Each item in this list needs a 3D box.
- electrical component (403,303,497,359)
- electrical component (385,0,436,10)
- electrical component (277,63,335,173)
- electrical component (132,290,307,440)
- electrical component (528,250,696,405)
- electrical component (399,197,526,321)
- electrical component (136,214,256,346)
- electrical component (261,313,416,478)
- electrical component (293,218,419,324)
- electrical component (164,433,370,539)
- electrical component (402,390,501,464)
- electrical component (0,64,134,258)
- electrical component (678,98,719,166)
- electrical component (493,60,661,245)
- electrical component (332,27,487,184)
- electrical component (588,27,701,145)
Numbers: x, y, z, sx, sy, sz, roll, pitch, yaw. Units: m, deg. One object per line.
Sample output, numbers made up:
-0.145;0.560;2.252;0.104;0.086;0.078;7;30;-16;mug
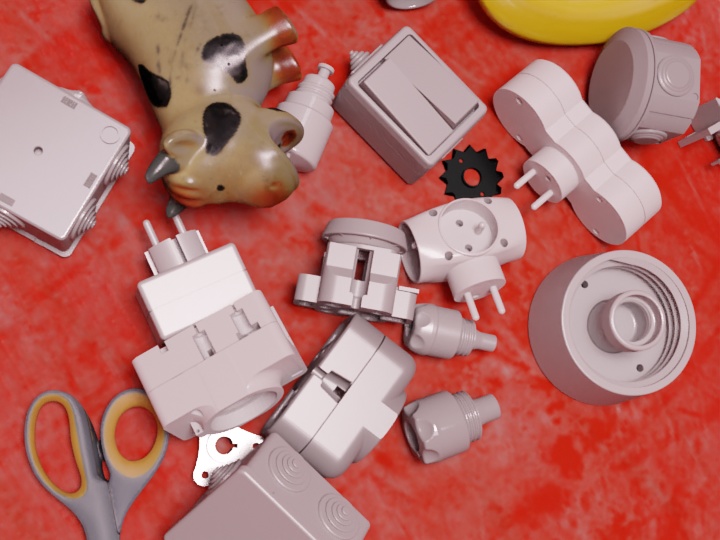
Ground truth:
0.062;0.044;0.724;0.061;0.035;0.035;12;78;-14;electrical component
0.033;-0.218;0.755;0.066;0.048;0.055;-7;75;-14;electrical component
-0.037;-0.102;0.722;0.040;0.040;0.078;24;76;-8;electrical component
-0.084;0.063;0.663;0.089;0.050;0.055;-30;70;-2;electrical component
0.177;0.038;0.738;0.108;0.060;0.108;2;81;-13;electrical component
0.074;-0.004;0.725;0.077;0.044;0.079;-13;70;-15;electrical component
-0.112;-0.001;0.684;0.066;0.047;0.076;-24;87;-16;electrical component
-0.010;0.084;0.691;0.059;0.054;0.095;38;75;-4;electrical component
0.000;0.000;0.705;0.078;0.058;0.057;10;79;-3;electrical component
-0.054;0.158;0.649;0.100;0.100;0.048;44;32;-3;electrical component
0.062;0.100;0.710;0.062;0.043;0.043;-18;85;-16;electrical component
-0.201;-0.069;0.674;0.100;0.048;0.099;30;76;-7;electrical component
0.284;-0.104;0.796;0.081;0.042;0.063;-30;92;-15;electrical component
0.140;-0.072;0.751;0.074;0.052;0.138;-40;91;-16;electrical component
0.029;-0.116;0.729;0.096;0.061;0.061;45;75;-3;electrical component
0.200;-0.128;0.761;0.051;0.080;0.080;7;79;-17;electrical component
